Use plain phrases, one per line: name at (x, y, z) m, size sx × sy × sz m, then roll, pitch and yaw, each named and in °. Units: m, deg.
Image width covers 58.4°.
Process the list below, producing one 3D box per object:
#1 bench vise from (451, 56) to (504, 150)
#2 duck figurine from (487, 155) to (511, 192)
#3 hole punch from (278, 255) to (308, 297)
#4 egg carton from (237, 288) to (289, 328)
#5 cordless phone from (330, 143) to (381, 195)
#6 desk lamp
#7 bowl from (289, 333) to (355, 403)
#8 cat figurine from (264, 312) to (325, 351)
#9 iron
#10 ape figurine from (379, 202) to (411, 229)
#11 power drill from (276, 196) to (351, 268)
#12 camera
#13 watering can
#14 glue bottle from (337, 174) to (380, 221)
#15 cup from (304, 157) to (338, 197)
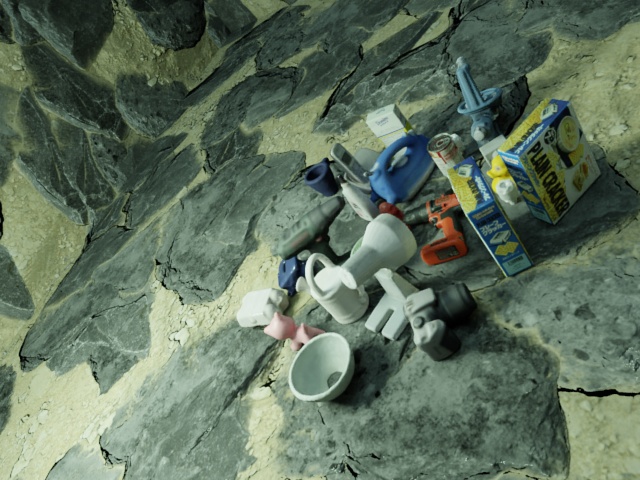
bench vise at (0.411, -0.352, 1.461) m, size 0.121 × 0.220 × 0.207 m, roll -29°, pitch 36°, yaw 19°
duck figurine at (0.442, -0.168, 1.350) m, size 0.104 × 0.086 × 0.077 m, roll -36°, pitch 35°, yaw 10°
hole punch at (-0.079, 0.084, 1.591) m, size 0.101 × 0.091 × 0.108 m, roll -30°, pitch 36°, yaw 17°
egg carton at (-0.159, 0.190, 1.574) m, size 0.150 × 0.070 × 0.107 m, roll -14°, pitch 43°, yaw 35°
cordless phone at (0.108, -0.234, 1.666) m, size 0.093 × 0.186 × 0.148 m, roll -9°, pitch 47°, yaw 39°
desk lamp at (0.142, 0.078, 1.268) m, size 0.117 × 0.214 × 0.203 m, roll 14°, pitch 63°, yaw 51°
bowl at (0.016, 0.296, 1.279) m, size 0.167 × 0.075 × 0.167 m, roll -26°, pitch 37°, yaw 23°
cat figurine at (-0.069, 0.221, 1.408) m, size 0.127 × 0.118 × 0.067 m, roll -6°, pitch 48°, yaw 41°
iron at (0.224, -0.217, 1.570) m, size 0.258 × 0.142 × 0.118 m, roll -51°, pitch 35°, yaw -13°
ape figurine at (0.185, -0.061, 1.484) m, size 0.076 × 0.092 × 0.078 m, roll -10°, pitch 46°, yaw 38°
power drill at (0.014, 0.005, 1.479) m, size 0.229 × 0.209 × 0.075 m, roll -30°, pitch 36°, yaw 18°
camera at (0.250, 0.150, 1.181) m, size 0.136 × 0.101 × 0.143 m, roll -31°, pitch 36°, yaw 17°
watering can at (0.020, 0.112, 1.369) m, size 0.172 × 0.195 × 0.101 m, roll -25°, pitch 38°, yaw 23°
glue bottle at (0.096, -0.120, 1.564) m, size 0.037 × 0.174 × 0.077 m, roll -52°, pitch 35°, yaw -13°
cup at (0.017, -0.192, 1.791) m, size 0.091 × 0.095 × 0.118 m, roll -4°, pitch 50°, yaw 43°
